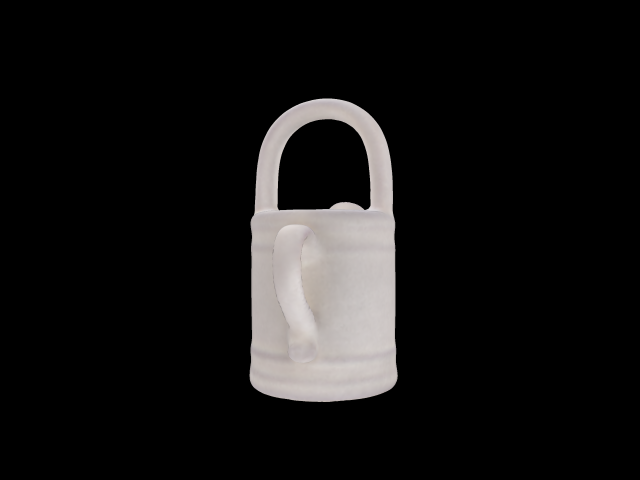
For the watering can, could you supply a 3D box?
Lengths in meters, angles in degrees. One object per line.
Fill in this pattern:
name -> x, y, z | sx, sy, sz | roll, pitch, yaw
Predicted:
watering can -> 0.001, 0.001, 0.400 | 0.101, 0.194, 0.173 | 0, 0, -8
